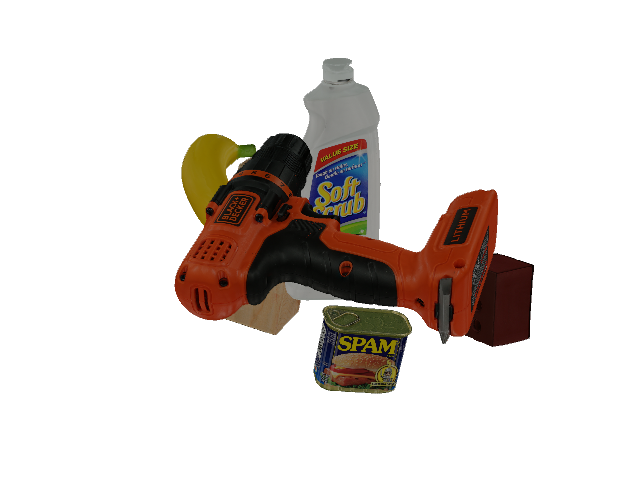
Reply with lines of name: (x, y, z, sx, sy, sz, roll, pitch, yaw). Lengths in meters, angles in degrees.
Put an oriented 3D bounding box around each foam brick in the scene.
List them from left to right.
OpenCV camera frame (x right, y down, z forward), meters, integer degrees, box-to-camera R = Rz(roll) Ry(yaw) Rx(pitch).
foam brick: (0.171, 0.058, 1.046, 0.051, 0.078, 0.053, -11, 19, -34)

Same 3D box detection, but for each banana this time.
banana: (-0.082, -0.047, 0.896, 0.069, 0.037, 0.198, 4, 31, -9)

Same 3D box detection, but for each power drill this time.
power drill: (0.018, -0.007, 0.701, 0.188, 0.057, 0.184, 7, 40, 17)

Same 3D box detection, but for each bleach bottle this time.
bleach bottle: (0.011, -0.063, 1.106, 0.102, 0.251, 0.068, -2, 24, -1)

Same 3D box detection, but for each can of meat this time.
can of meat: (0.046, 0.127, 1.233, 0.102, 0.084, 0.057, 6, 24, -12)

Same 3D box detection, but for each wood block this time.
wood block: (-0.065, 0.001, 1.364, 0.090, 0.206, 0.090, 16, 23, 13)
